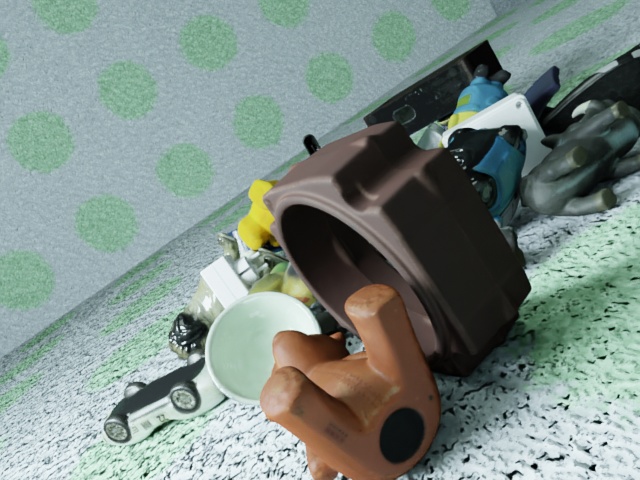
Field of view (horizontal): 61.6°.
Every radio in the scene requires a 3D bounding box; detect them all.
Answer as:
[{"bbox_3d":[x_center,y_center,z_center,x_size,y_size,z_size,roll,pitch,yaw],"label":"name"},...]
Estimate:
[{"bbox_3d":[0.193,-0.248,0.939,0.230,0.073,0.131,-25,13,43],"label":"radio"}]

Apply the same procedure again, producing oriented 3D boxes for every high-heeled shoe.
[{"bbox_3d":[0.389,-0.213,0.698,0.249,0.086,0.145,-19,26,7],"label":"high-heeled shoe"}]

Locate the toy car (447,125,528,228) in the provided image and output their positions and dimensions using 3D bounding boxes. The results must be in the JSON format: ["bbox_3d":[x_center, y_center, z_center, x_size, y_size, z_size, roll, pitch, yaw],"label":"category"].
[{"bbox_3d":[0.169,-0.053,0.595,0.109,0.102,0.161,7,47,50],"label":"toy car"}]

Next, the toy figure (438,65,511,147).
[{"bbox_3d":[0.232,-0.163,0.795,0.082,0.089,0.180,12,75,23],"label":"toy figure"}]

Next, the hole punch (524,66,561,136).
[{"bbox_3d":[0.312,-0.176,0.765,0.116,0.092,0.142,-28,18,33],"label":"hole punch"}]

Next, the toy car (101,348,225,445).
[{"bbox_3d":[-0.196,0.201,0.679,0.202,0.056,0.073,-29,21,21],"label":"toy car"}]

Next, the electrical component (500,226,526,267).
[{"bbox_3d":[0.146,0.017,0.527,0.078,0.045,0.102,0,-10,-32],"label":"electrical component"}]

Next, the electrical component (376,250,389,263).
[{"bbox_3d":[0.063,0.044,0.599,0.119,0.074,0.048,-40,16,-15],"label":"electrical component"}]

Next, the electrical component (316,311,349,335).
[{"bbox_3d":[0.006,0.103,0.623,0.094,0.021,0.063,-27,15,17],"label":"electrical component"}]

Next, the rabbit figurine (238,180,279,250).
[{"bbox_3d":[-0.031,-0.019,0.919,0.162,0.173,0.121,-2,-62,-57],"label":"rabbit figurine"}]

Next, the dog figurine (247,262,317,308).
[{"bbox_3d":[0.012,0.035,0.687,0.219,0.108,0.192,-45,20,-26],"label":"dog figurine"}]

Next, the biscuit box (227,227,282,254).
[{"bbox_3d":[-0.108,-0.003,1.042,0.059,0.062,0.202,-25,-2,24],"label":"biscuit box"}]

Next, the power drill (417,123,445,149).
[{"bbox_3d":[0.118,-0.103,0.843,0.207,0.086,0.232,-36,-14,-23],"label":"power drill"}]

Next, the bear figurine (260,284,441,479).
[{"bbox_3d":[0.003,0.103,0.427,0.120,0.131,0.196,-41,22,-16],"label":"bear figurine"}]

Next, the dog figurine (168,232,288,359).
[{"bbox_3d":[-0.120,0.102,0.807,0.121,0.172,0.190,-62,-7,-89],"label":"dog figurine"}]

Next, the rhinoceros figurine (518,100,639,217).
[{"bbox_3d":[0.286,-0.090,0.577,0.190,0.073,0.112,-43,6,-27],"label":"rhinoceros figurine"}]

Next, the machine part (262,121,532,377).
[{"bbox_3d":[0.053,0.013,0.456,0.087,0.200,0.201,-42,17,-24],"label":"machine part"}]
